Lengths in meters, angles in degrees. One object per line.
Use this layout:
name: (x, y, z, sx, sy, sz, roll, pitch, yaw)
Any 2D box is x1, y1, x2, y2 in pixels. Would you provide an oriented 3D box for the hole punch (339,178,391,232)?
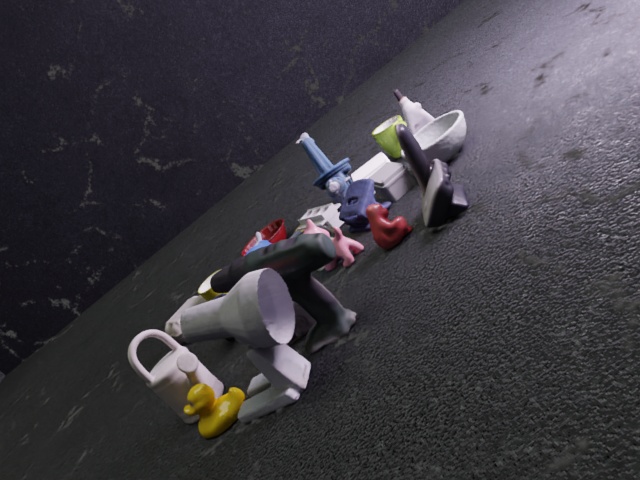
hole punch: (0.093, -0.080, 1.325, 0.101, 0.091, 0.108, -47, 19, -23)

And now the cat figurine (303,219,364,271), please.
cat figurine: (0.011, 0.004, 1.237, 0.127, 0.118, 0.067, -19, 27, 49)

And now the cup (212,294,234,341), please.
cup: (-0.222, 0.191, 1.295, 0.091, 0.095, 0.118, -27, 21, 36)

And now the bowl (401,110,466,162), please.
bowl: (0.275, -0.221, 1.327, 0.167, 0.075, 0.167, -36, 17, 13)

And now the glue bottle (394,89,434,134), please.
glue bottle: (0.242, -0.313, 1.459, 0.078, 0.173, 0.037, -37, 17, 8)

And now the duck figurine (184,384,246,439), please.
duck figurine: (-0.189, 0.286, 1.003, 0.104, 0.086, 0.077, -37, 17, 8)

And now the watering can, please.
watering can: (-0.279, 0.249, 1.097, 0.172, 0.194, 0.101, -31, 19, 27)

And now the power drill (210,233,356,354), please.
power drill: (-0.048, 0.092, 0.985, 0.229, 0.209, 0.075, -32, 19, 23)

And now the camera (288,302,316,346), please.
camera: (-0.067, 0.127, 1.122, 0.143, 0.101, 0.137, -35, 18, 15)

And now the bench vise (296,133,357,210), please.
bench vise: (0.029, -0.191, 1.521, 0.121, 0.220, 0.207, -41, 17, -4)

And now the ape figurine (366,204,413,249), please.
ape figurine: (0.127, -0.034, 1.136, 0.076, 0.092, 0.077, -42, 17, -9)

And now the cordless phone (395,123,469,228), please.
cordless phone: (0.190, -0.125, 1.074, 0.094, 0.185, 0.147, -34, 18, 17)

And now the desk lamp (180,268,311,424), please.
desk lamp: (-0.108, 0.166, 0.915, 0.203, 0.214, 0.118, -31, 19, 25)

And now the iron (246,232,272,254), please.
iron: (-0.129, 0.090, 1.275, 0.118, 0.142, 0.258, -31, 19, 27)

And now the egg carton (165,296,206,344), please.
egg carton: (-0.348, 0.213, 1.551, 0.107, 0.069, 0.150, -17, 28, 52)
